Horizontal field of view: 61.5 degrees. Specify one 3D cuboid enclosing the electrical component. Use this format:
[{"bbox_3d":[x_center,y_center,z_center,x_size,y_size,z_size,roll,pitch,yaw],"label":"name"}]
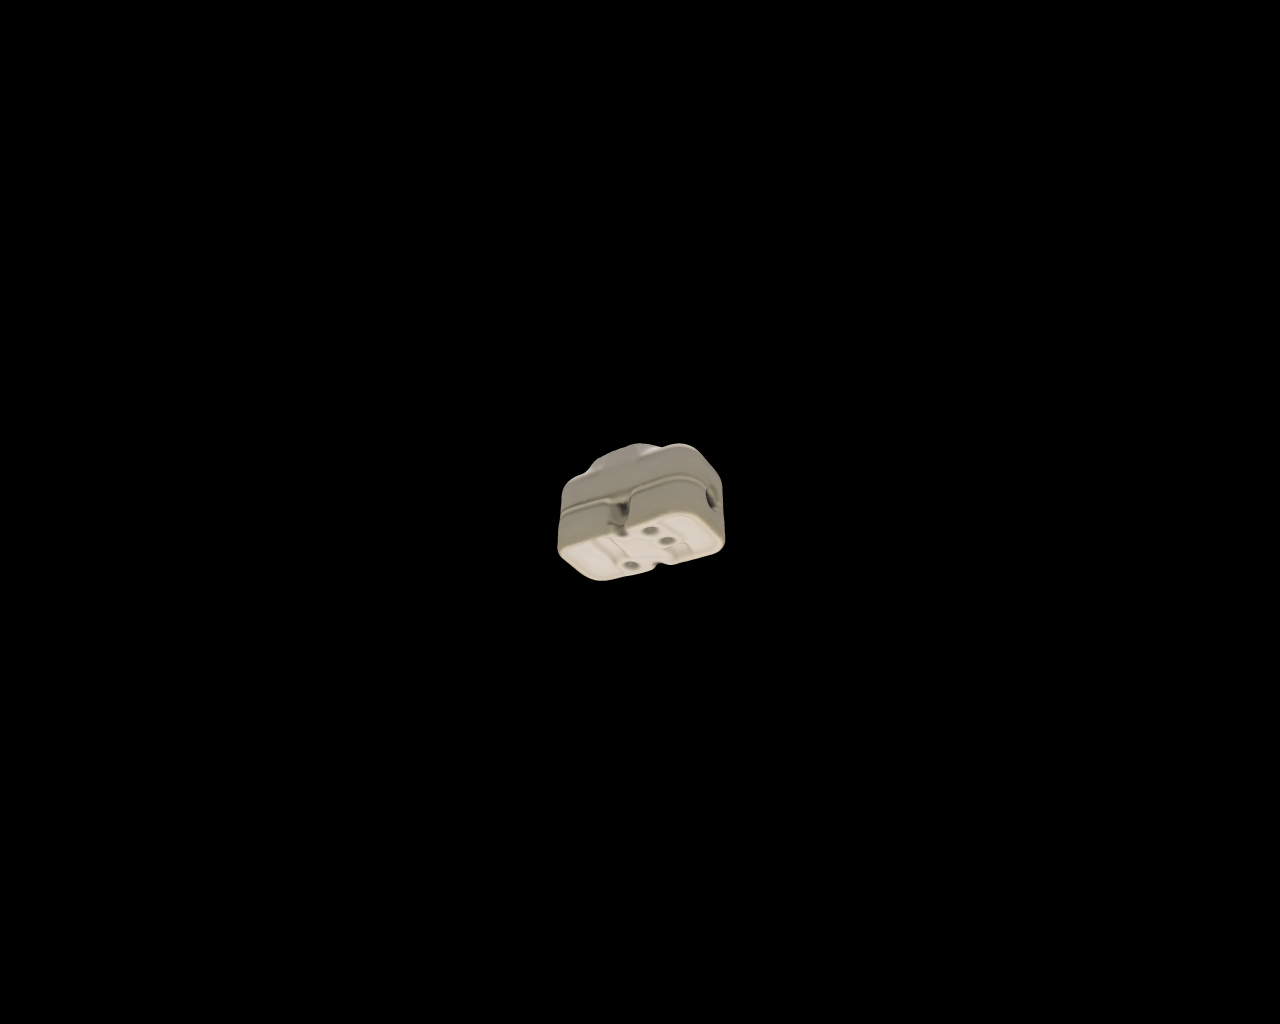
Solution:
[{"bbox_3d":[0.001,-0.003,0.650,0.095,0.059,0.053,-17,-36,24],"label":"electrical component"}]
